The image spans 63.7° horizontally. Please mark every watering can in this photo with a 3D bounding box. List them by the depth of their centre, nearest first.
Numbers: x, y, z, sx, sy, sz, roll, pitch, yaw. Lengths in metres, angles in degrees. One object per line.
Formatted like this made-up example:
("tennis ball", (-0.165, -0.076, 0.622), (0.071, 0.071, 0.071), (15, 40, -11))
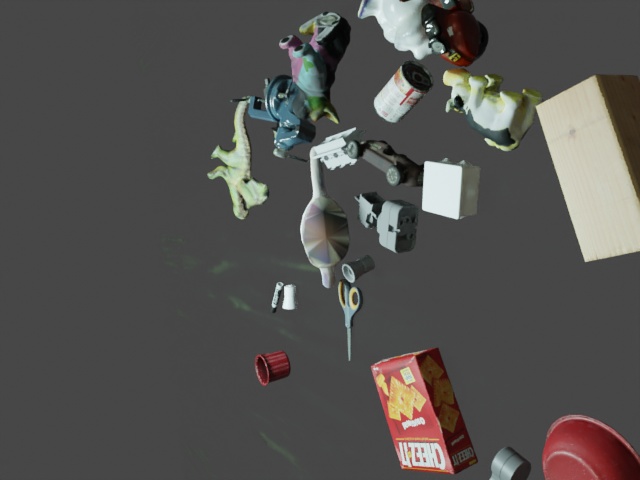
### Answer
("watering can", (0.004, -0.060, 1.188), (0.224, 0.104, 0.348), (136, 128, -87))

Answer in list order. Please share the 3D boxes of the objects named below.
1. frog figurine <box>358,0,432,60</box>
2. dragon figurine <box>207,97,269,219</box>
("frog figurine", (0.162, -0.405, 0.909), (0.159, 0.125, 0.134), (39, 130, 1))
("dragon figurine", (-0.227, -0.218, 1.607), (0.245, 0.124, 0.401), (49, 140, 18))
